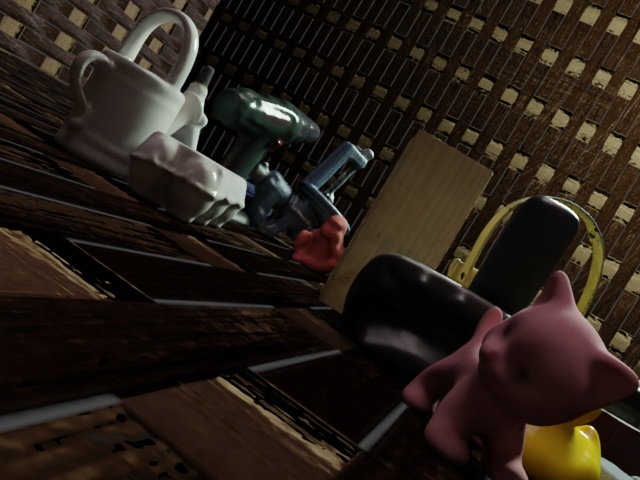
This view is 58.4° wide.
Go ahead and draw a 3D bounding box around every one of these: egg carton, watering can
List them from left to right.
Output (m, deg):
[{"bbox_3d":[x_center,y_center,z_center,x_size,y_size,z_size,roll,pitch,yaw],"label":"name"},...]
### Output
[{"bbox_3d":[-0.202,-0.170,0.652,0.101,0.194,0.173,30,2,4],"label":"watering can"},{"bbox_3d":[-0.145,-0.064,0.639,0.107,0.069,0.150,31,2,6],"label":"egg carton"}]

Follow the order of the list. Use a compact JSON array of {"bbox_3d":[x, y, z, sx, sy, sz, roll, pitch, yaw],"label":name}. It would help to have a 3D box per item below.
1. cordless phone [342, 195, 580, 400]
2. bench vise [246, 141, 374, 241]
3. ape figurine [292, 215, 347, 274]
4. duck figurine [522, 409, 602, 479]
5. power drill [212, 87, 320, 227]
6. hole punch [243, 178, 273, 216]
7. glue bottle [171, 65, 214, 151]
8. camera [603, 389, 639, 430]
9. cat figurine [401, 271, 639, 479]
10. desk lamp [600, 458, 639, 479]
[{"bbox_3d":[0.117,0.031,0.478,0.148,0.185,0.094,30,2,-6],"label":"cordless phone"},{"bbox_3d":[-0.008,-0.085,0.966,0.208,0.220,0.121,28,3,-44],"label":"bench vise"},{"bbox_3d":[0.008,0.003,0.861,0.077,0.092,0.076,31,2,24],"label":"ape figurine"},{"bbox_3d":[0.169,0.122,0.400,0.105,0.086,0.077,29,3,-32],"label":"duck figurine"},{"bbox_3d":[-0.104,-0.132,0.896,0.075,0.208,0.230,31,2,27],"label":"power drill"},{"bbox_3d":[-0.126,-0.085,1.073,0.108,0.091,0.101,31,2,20],"label":"hole punch"},{"bbox_3d":[-0.185,-0.153,0.756,0.078,0.173,0.037,30,2,-12],"label":"glue bottle"},{"bbox_3d":[0.405,0.238,0.714,0.142,0.101,0.137,32,3,41],"label":"camera"},{"bbox_3d":[0.110,0.073,0.325,0.067,0.118,0.128,30,2,-6],"label":"cat figurine"},{"bbox_3d":[0.301,0.127,0.382,0.118,0.213,0.203,30,2,-8],"label":"desk lamp"}]
